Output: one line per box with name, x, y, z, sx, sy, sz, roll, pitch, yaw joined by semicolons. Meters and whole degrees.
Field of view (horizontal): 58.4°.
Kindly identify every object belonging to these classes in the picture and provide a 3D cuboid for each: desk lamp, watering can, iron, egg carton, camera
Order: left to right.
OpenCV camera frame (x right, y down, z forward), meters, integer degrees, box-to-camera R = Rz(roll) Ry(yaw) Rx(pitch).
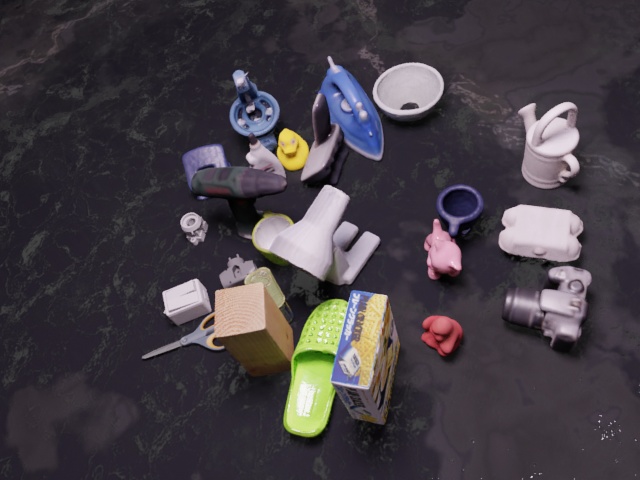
desk lamp;0.010;0.004;1.119;0.117;0.214;0.203;26;68;27
iron;0.078;-0.314;1.345;0.118;0.142;0.257;-26;56;-3
egg carton;0.428;-0.010;1.113;0.150;0.069;0.107;8;61;18
camera;0.403;0.110;1.025;0.136;0.101;0.143;12;62;20
watering can;0.459;-0.202;1.150;0.101;0.194;0.172;-44;59;-15

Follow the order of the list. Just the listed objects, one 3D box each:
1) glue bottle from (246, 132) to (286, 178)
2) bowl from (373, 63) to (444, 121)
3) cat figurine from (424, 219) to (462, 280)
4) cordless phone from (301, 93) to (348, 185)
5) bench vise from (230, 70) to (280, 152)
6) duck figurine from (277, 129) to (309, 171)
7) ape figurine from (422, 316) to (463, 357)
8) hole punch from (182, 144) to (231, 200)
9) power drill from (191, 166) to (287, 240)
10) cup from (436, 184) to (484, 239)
glue bottle;-0.132;-0.181;1.294;0.078;0.173;0.037;-33;57;-7
bowl;0.213;-0.340;1.369;0.167;0.075;0.167;-6;57;10
cat figurine;0.237;0.020;1.111;0.067;0.118;0.127;-10;57;8
cordless phone;-0.004;-0.223;1.282;0.094;0.185;0.147;5;60;17
bench vise;-0.180;-0.334;1.374;0.121;0.220;0.206;-36;57;-9
duck figurine;-0.071;-0.228;1.362;0.077;0.086;0.104;-13;56;6
ape figurine;0.222;0.167;1.039;0.076;0.092;0.077;-12;56;6
hole punch;-0.263;-0.163;1.364;0.108;0.091;0.101;-17;56;3
power drill;-0.151;-0.083;1.216;0.229;0.209;0.076;10;61;19
cup;0.279;-0.039;1.152;0.091;0.095;0.118;9;61;19
